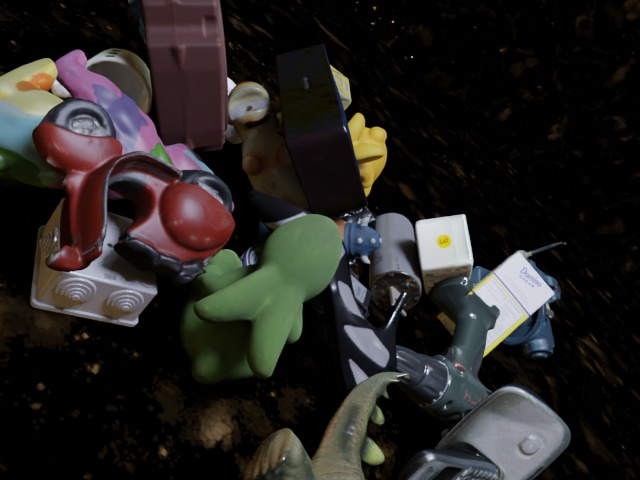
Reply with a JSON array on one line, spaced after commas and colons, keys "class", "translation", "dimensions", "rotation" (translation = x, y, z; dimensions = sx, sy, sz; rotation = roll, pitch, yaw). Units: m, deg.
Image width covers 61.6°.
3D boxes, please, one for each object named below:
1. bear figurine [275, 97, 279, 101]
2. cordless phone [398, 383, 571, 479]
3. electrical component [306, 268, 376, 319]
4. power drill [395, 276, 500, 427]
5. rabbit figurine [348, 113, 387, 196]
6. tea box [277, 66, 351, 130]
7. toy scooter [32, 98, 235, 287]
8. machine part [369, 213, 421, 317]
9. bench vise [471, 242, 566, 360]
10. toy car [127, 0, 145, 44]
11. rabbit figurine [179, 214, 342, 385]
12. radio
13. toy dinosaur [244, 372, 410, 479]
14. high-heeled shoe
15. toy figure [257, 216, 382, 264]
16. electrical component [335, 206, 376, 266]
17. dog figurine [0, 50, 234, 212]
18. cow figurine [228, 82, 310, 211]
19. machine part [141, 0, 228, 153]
[{"class": "bear figurine", "translation": [-0.014, -0.245, 0.994], "dimensions": [0.120, 0.132, 0.196], "rotation": [44, 33, -5]}, {"class": "cordless phone", "translation": [0.167, 0.213, 0.569], "dimensions": [0.184, 0.146, 0.089], "rotation": [25, 22, -45]}, {"class": "electrical component", "translation": [0.011, 0.057, 0.693], "dimensions": [0.119, 0.048, 0.075], "rotation": [44, 26, -4]}, {"class": "power drill", "translation": [0.179, 0.146, 0.727], "dimensions": [0.232, 0.086, 0.207], "rotation": [41, 37, -16]}, {"class": "rabbit figurine", "translation": [0.040, -0.128, 0.906], "dimensions": [0.173, 0.162, 0.122], "rotation": [-23, 82, -43]}, {"class": "tea box", "translation": [-0.030, -0.191, 0.846], "dimensions": [0.068, 0.169, 0.098], "rotation": [32, 31, -20]}, {"class": "toy scooter", "translation": [-0.149, -0.016, 0.430], "dimensions": [0.183, 0.075, 0.135], "rotation": [35, 45, -37]}, {"class": "machine part", "translation": [0.113, 0.030, 0.836], "dimensions": [0.079, 0.079, 0.243], "rotation": [36, 29, -16]}, {"class": "bench vise", "translation": [0.353, 0.098, 0.990], "dimensions": [0.240, 0.129, 0.223], "rotation": [21, 65, -27]}, {"class": "toy car", "translation": [-0.226, -0.337, 0.860], "dimensions": [0.161, 0.109, 0.103], "rotation": [62, 12, 14]}, {"class": "rabbit figurine", "translation": [-0.055, 0.043, 0.482], "dimensions": [0.121, 0.170, 0.159], "rotation": [42, 26, -4]}, {"class": "radio", "translation": [-0.001, -0.140, 0.680], "dimensions": [0.230, 0.073, 0.130], "rotation": [-98, 171, -47]}, {"class": "toy dinosaur", "translation": [0.001, 0.235, 0.377], "dimensions": [0.198, 0.105, 0.471], "rotation": [45, 35, -16]}, {"class": "high-heeled shoe", "translation": [-0.009, 0.065, 0.594], "dimensions": [0.249, 0.145, 0.086], "rotation": [35, -14, -6]}, {"class": "toy figure", "translation": [-0.001, -0.003, 0.676], "dimensions": [0.154, 0.064, 0.058], "rotation": [2, 31, -6]}, {"class": "electrical component", "translation": [0.029, -0.039, 0.768], "dimensions": [0.115, 0.058, 0.134], "rotation": [56, -11, 28]}, {"class": "dog figurine", "translation": [-0.195, -0.068, 0.520], "dimensions": [0.219, 0.108, 0.192], "rotation": [41, 27, -14]}, {"class": "cow figurine", "translation": [-0.067, -0.114, 0.712], "dimensions": [0.127, 0.085, 0.194], "rotation": [-109, 180, -61]}, {"class": "machine part", "translation": [-0.166, -0.222, 0.662], "dimensions": [0.087, 0.201, 0.201], "rotation": [-7, 47, -12]}]
